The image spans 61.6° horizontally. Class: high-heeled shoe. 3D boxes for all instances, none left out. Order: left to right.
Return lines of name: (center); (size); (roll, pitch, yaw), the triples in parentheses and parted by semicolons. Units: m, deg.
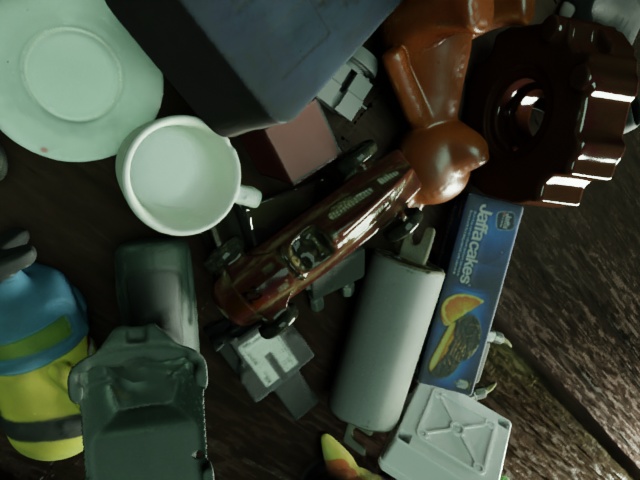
high-heeled shoe: (0.305, -0.201, 0.532); (0.086, 0.145, 0.248); (39, 88, -29)

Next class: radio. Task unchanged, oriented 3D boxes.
radio: (-0.022, -0.187, 0.384); (0.229, 0.073, 0.131); (-53, 124, -27)

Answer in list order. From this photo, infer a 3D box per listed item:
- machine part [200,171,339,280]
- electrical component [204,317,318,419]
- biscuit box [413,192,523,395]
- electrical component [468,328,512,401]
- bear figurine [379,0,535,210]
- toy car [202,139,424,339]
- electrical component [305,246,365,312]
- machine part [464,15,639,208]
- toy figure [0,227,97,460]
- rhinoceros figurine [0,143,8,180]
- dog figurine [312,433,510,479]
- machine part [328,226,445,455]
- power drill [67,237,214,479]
machine part: (-0.040, -0.020, 0.484); (0.139, 0.039, 0.084); (-20, 107, -17)
electrical component: (-0.046, 0.111, 0.510); (0.075, 0.048, 0.119); (-39, 117, -10)
biscuit box: (0.149, 0.053, 0.562); (0.063, 0.059, 0.202); (14, 93, -2)
electrical component: (0.171, 0.136, 0.619); (0.078, 0.045, 0.102); (16, 96, -29)
bear figurine: (0.117, -0.118, 0.479); (0.120, 0.132, 0.195); (-23, 108, -41)
toy car: (-0.001, -0.001, 0.446); (0.202, 0.053, 0.089); (-36, 100, -3)
electrical component: (0.011, 0.029, 0.510); (0.063, 0.021, 0.093); (-23, 141, -18)
machine part: (0.198, -0.114, 0.496); (0.056, 0.179, 0.179); (1, 104, -22)
toy figure: (-0.215, 0.084, 0.408); (0.089, 0.082, 0.179); (-13, 118, -1)
rhinoceros figurine: (-0.272, -0.110, 0.330); (0.112, 0.073, 0.190); (-26, 114, -15)
dog figurine: (0.092, 0.282, 0.580); (0.191, 0.108, 0.219); (-39, 115, 17)
machine part: (0.065, 0.099, 0.543); (0.079, 0.079, 0.243); (11, 100, -27)
power drill: (-0.115, 0.116, 0.391); (0.086, 0.207, 0.231); (-3, 94, -7)
